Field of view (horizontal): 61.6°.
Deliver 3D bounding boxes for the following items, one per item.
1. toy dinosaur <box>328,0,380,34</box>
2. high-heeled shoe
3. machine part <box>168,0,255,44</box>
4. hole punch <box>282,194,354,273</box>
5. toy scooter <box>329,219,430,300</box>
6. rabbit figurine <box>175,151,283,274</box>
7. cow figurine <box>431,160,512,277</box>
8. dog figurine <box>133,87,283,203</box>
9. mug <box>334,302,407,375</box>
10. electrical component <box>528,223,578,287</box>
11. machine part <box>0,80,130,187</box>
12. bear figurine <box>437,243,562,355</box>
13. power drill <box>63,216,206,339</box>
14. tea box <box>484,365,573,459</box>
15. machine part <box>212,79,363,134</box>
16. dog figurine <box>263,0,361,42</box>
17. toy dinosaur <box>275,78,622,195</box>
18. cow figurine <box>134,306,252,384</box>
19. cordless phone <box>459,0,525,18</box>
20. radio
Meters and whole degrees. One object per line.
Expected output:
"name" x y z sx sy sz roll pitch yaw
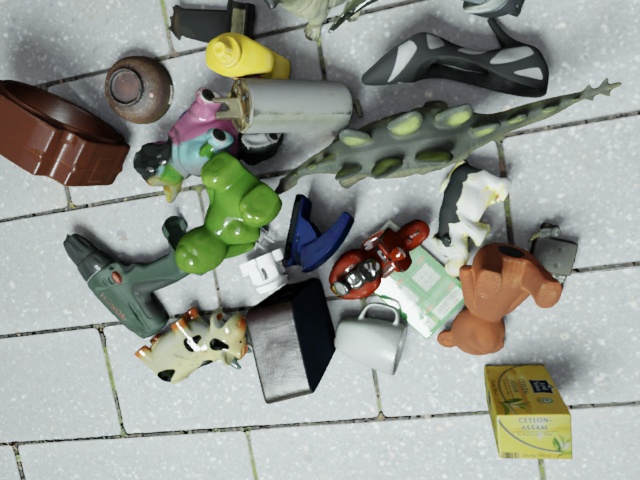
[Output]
"toy dinosaur" 0.174 -0.426 0.689 0.192 0.131 0.404 33 103 36
"high-heeled shoe" 0.196 -0.227 0.768 0.249 0.086 0.145 -24 78 -2
"machine part" -0.172 -0.344 0.859 0.139 0.039 0.084 5 108 8
"hole punch" -0.002 -0.003 0.835 0.092 0.142 0.115 15 90 5
"toy scooter" 0.085 0.034 0.802 0.184 0.135 0.075 -36 92 13
"rabbit figurine" -0.148 -0.025 0.794 0.121 0.159 0.170 41 85 4
"cow figurine" 0.212 -0.032 0.816 0.098 0.068 0.167 27 100 12
"dog figurine" -0.186 -0.142 0.863 0.219 0.191 0.108 -31 73 43
"mug" 0.081 0.153 0.866 0.107 0.081 0.109 12 104 16
"electrical component" 0.345 0.027 0.810 0.078 0.045 0.102 18 102 9
"machine part" -0.424 -0.170 0.851 0.201 0.201 0.087 31 101 5
"bear figurine" 0.249 0.107 0.785 0.120 0.132 0.195 13 114 -1
"power drill" -0.313 0.043 0.926 0.207 0.086 0.232 -33 93 10
"tea box" 0.300 0.246 0.790 0.098 0.169 0.068 -5 98 10
"machine part" -0.040 -0.196 0.786 0.243 0.079 0.079 -9 99 -30
"dog figurine" 0.002 -0.371 0.741 0.172 0.190 0.121 -41 90 13
"toy dinosaur" 0.144 -0.137 0.747 0.472 0.198 0.105 -17 98 15
"cow figurine" -0.206 0.183 0.923 0.195 0.085 0.127 -34 98 19
"cordless phone" 0.213 -0.400 0.757 0.184 0.088 0.146 24 103 21
"radio" -0.036 0.139 0.811 0.073 0.229 0.131 -14 93 10
